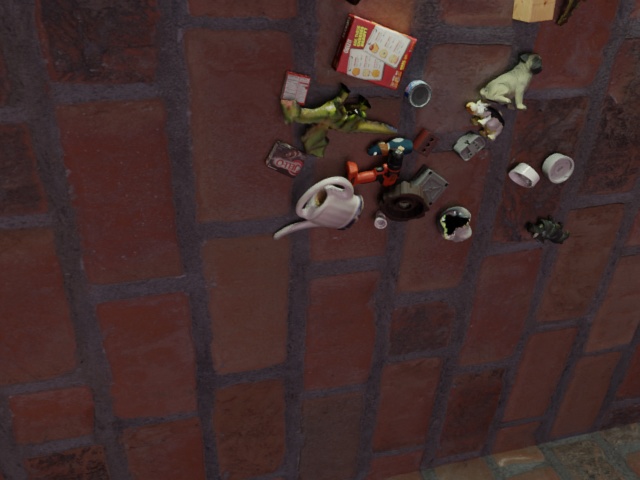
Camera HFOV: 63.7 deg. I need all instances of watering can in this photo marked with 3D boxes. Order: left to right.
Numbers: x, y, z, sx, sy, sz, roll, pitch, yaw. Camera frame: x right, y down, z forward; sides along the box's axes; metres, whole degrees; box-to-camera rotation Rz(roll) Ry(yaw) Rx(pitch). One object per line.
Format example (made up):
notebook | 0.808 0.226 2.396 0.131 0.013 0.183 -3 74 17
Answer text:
watering can | 0.005 -0.089 1.766 0.223 0.106 0.341 18 133 -34

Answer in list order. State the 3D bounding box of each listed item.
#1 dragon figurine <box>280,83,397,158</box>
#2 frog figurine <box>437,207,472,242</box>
dragon figurine | 0.047 -0.355 1.645 0.406 0.125 0.239 24 129 -40
frog figurine | 0.520 -0.058 1.960 0.136 0.124 0.159 -60 154 11
